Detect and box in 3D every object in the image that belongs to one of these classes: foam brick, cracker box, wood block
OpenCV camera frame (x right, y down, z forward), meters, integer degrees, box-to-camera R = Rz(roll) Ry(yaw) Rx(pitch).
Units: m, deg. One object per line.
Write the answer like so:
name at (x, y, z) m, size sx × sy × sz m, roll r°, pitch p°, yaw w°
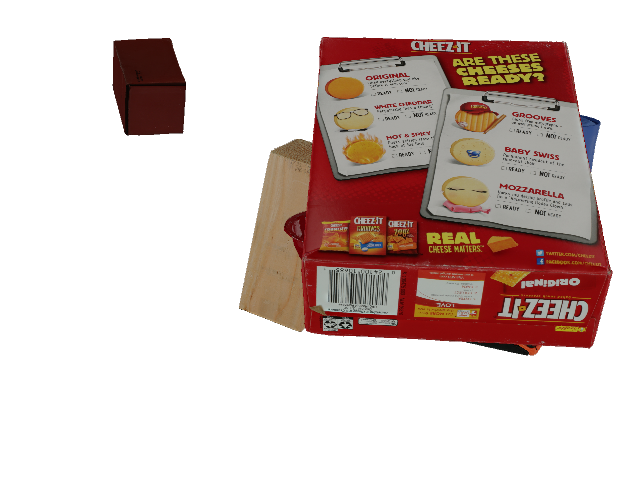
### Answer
foam brick at (-0.150, -0.134, 0.927) m, size 0.053 × 0.051 × 0.078 m, roll -4°, pitch 40°, yaw -16°
cracker box at (0.076, -0.036, 0.649) m, size 0.164 × 0.072 × 0.213 m, roll 2°, pitch 44°, yaw 2°
wood block at (-0.025, -0.008, 1.304) m, size 0.090 × 0.206 × 0.090 m, roll 20°, pitch 22°, yaw 16°

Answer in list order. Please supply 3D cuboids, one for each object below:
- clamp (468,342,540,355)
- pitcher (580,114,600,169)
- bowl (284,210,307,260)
clamp at (0.087, 0.016, 0.837) m, size 0.210 × 0.165 × 0.036 m, roll 29°, pitch 51°, yaw 17°
pitcher at (0.241, -0.028, 1.232) m, size 0.149 × 0.243 × 0.145 m, roll -6°, pitch 17°, yaw -31°
bowl at (0.042, 0.012, 1.097) m, size 0.162 × 0.055 × 0.162 m, roll 2°, pitch 17°, yaw -1°
